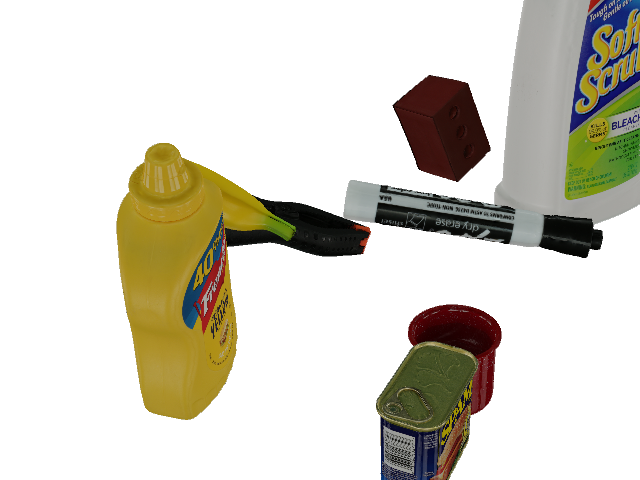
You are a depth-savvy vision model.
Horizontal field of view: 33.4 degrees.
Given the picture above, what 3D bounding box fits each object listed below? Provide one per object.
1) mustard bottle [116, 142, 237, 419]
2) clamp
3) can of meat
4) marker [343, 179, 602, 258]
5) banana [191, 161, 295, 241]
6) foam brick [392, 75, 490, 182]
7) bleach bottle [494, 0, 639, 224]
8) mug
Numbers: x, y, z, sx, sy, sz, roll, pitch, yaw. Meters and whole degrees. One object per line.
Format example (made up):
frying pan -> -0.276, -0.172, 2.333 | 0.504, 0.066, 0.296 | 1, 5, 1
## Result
mustard bottle -> -0.085, 0.017, 0.638 | 0.058, 0.096, 0.192 | 11, -41, 10
clamp -> -0.043, -0.015, 1.095 | 0.209, 0.036, 0.164 | 14, 19, -17
can of meat -> 0.085, 0.145, 0.854 | 0.057, 0.084, 0.102 | 14, 36, 23
marker -> 0.072, -0.010, 0.503 | 0.121, 0.020, 0.020 | 9, 1, 4
banana -> -0.096, -0.036, 0.847 | 0.069, 0.037, 0.198 | 42, -9, -34
foam brick -> 0.112, -0.103, 0.977 | 0.053, 0.078, 0.051 | -43, 38, -21
bleach bottle -> 0.162, -0.133, 0.662 | 0.102, 0.251, 0.068 | -18, 32, -23
mug -> 0.143, 0.119, 1.092 | 0.093, 0.081, 0.117 | 19, 39, 31
